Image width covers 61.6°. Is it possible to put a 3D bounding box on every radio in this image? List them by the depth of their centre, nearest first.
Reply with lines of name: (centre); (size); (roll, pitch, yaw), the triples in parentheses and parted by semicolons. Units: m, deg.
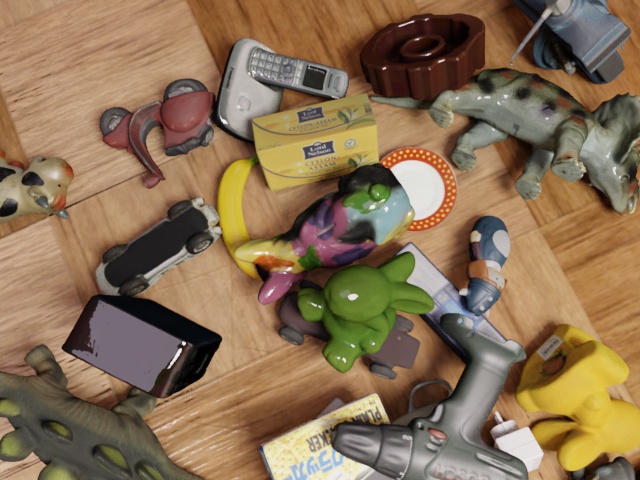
radio: (-0.209, 0.130, 0.682); (0.131, 0.229, 0.073); (27, 83, 2)

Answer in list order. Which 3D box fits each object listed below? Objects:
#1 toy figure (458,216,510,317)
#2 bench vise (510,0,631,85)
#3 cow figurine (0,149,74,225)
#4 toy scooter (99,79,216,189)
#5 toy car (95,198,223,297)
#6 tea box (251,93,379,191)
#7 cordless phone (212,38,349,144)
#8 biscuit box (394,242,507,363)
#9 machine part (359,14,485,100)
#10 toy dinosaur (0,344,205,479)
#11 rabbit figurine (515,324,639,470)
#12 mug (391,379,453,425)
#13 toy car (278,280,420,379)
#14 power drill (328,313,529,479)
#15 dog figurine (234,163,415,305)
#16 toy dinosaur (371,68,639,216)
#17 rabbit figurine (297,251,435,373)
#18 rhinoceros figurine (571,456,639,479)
toy figure: (0.227, 0.034, 0.734); (0.064, 0.057, 0.154); (19, 52, 0)
bench vise: (0.335, -0.314, 0.766); (0.128, 0.223, 0.241); (-55, 47, 33)
cow figurine: (-0.461, -0.065, 0.798); (0.195, 0.085, 0.127); (-28, 74, -5)
toy scooter: (-0.233, -0.154, 0.808); (0.184, 0.075, 0.135); (-20, 80, 3)
toy car: (-0.235, 0.014, 0.786); (0.202, 0.056, 0.073); (-34, 76, 0)
tea box: (-0.004, -0.139, 0.776); (0.170, 0.098, 0.068); (-13, 60, 3)
cordless phone: (-0.056, -0.209, 0.807); (0.184, 0.088, 0.146); (12, 81, 0)
biscuit box: (0.173, 0.096, 0.752); (0.059, 0.063, 0.203); (-42, 82, -5)
machine part: (0.148, -0.265, 0.775); (0.179, 0.055, 0.179); (-10, 42, 9)
toy dinosaur: (-0.264, 0.264, 0.677); (0.471, 0.199, 0.105); (32, 94, -25)
rabbit figurine: (0.353, 0.221, 0.701); (0.173, 0.122, 0.162); (39, 87, -11)
mug: (0.149, 0.247, 0.721); (0.107, 0.080, 0.109); (-15, 74, 5)
toy car: (0.039, 0.127, 0.758); (0.202, 0.053, 0.089); (19, 69, 9)
power drill: (0.149, 0.194, 0.642); (0.232, 0.086, 0.207); (24, 66, 1)
dog figurine: (-0.001, -0.002, 0.725); (0.219, 0.191, 0.108); (-29, 87, -18)
toy dinosaur: (0.290, -0.178, 0.772); (0.405, 0.131, 0.192); (34, 64, 16)
rabbit figurine: (0.057, 0.082, 0.656); (0.159, 0.170, 0.121); (-19, 70, -3)
rhinoceros figurine: (0.369, 0.348, 0.695); (0.190, 0.073, 0.112); (-35, 79, -3)
